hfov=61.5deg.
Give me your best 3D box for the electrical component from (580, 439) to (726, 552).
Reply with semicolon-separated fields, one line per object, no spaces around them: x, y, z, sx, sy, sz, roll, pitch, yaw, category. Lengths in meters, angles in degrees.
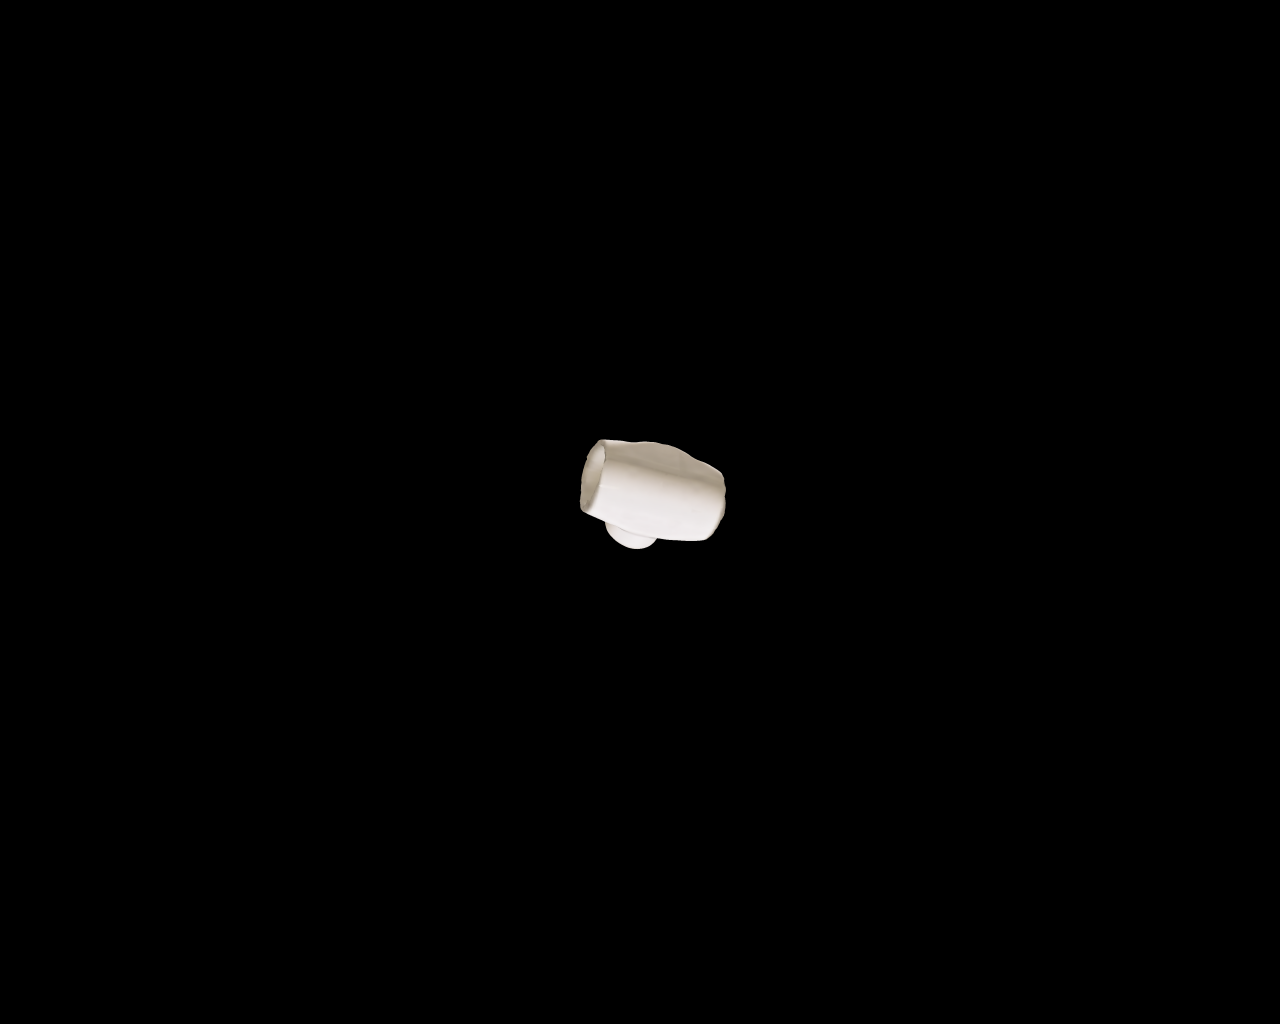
0.001;-0.003;0.650;0.077;0.044;0.079;14;-40;-17;electrical component
